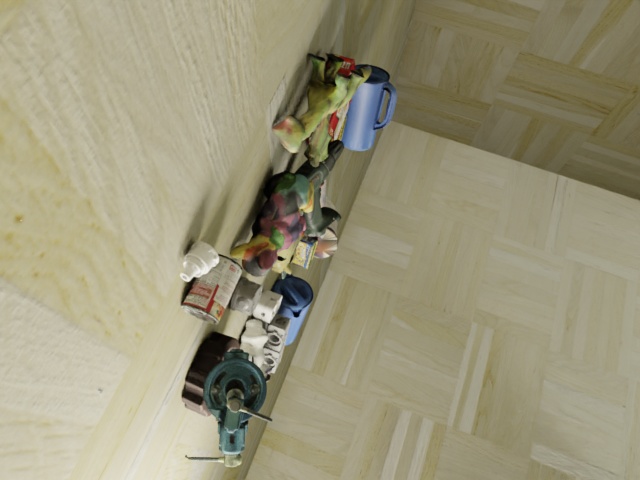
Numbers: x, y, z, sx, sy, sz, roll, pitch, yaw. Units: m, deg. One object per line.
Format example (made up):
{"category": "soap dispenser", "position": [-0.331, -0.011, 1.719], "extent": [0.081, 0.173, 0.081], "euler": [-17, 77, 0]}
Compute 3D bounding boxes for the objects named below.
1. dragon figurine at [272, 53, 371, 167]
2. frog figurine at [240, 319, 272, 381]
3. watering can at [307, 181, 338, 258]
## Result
{"category": "dragon figurine", "position": [0.017, -0.287, 1.172], "extent": [0.415, 0.123, 0.238], "euler": [-31, 145, -60]}
{"category": "frog figurine", "position": [-0.194, 0.304, 1.410], "extent": [0.138, 0.122, 0.159], "euler": [-23, 96, -69]}
{"category": "watering can", "position": [0.005, -0.086, 1.717], "extent": [0.339, 0.104, 0.230], "euler": [90, -1, -49]}
